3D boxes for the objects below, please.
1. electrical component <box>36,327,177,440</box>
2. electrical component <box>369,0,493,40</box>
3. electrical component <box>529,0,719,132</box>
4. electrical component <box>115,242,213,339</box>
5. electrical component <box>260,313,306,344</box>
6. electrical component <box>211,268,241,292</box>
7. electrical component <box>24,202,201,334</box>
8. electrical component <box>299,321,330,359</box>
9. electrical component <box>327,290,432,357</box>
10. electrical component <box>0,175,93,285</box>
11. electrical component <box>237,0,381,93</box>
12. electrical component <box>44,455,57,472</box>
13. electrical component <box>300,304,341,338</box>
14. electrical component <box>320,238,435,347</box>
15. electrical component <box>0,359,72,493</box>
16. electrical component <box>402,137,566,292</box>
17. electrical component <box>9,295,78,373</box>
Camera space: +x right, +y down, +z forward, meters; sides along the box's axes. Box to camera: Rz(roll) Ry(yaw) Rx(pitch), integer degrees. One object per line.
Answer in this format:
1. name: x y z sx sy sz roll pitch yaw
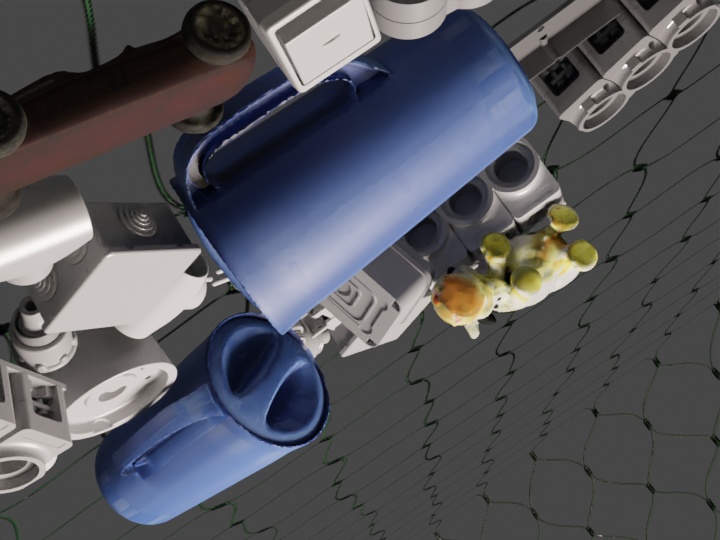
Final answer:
1. electrical component: -0.212 0.084 0.881 0.108 0.060 0.108 -30 160 -12
2. electrical component: 0.066 -0.202 0.658 0.138 0.052 0.073 -30 160 -10
3. electrical component: 0.229 -0.193 0.924 0.150 0.061 0.089 -44 158 27
4. electrical component: -0.148 0.013 0.843 0.077 0.043 0.079 -43 159 24
5. electrical component: -0.074 0.068 1.059 0.043 0.062 0.043 -30 160 -12
6. electrical component: -0.087 -0.006 0.894 0.079 0.043 0.077 -21 157 -30
7. electrical component: -0.175 -0.004 0.751 0.100 0.048 0.100 -45 158 29
8. electrical component: -0.059 0.075 1.129 0.062 0.043 0.043 -13 152 -47
9. electrical component: 0.018 0.042 1.165 0.100 0.048 0.099 -15 153 -42
10. electrical component: -0.212 -0.016 0.673 0.077 0.043 0.079 -25 159 -24
11. electrical component: -0.029 -0.148 0.623 0.062 0.061 0.096 -34 160 0
12. electrical component: -0.288 0.152 0.947 0.045 0.045 0.055 -23 159 -29
13. electrical component: -0.030 0.025 1.059 0.081 0.042 0.064 -38 159 9
14. electrical component: 0.000 0.000 0.933 0.057 0.113 0.078 -42 169 -38
15. electrical component: -0.313 0.136 0.771 0.186 0.060 0.105 -31 146 16
16. electrical component: 0.101 -0.059 0.995 0.150 0.089 0.062 -36 161 5
17. electrical component: -0.232 0.042 0.778 0.048 0.048 0.062 -26 152 -21
